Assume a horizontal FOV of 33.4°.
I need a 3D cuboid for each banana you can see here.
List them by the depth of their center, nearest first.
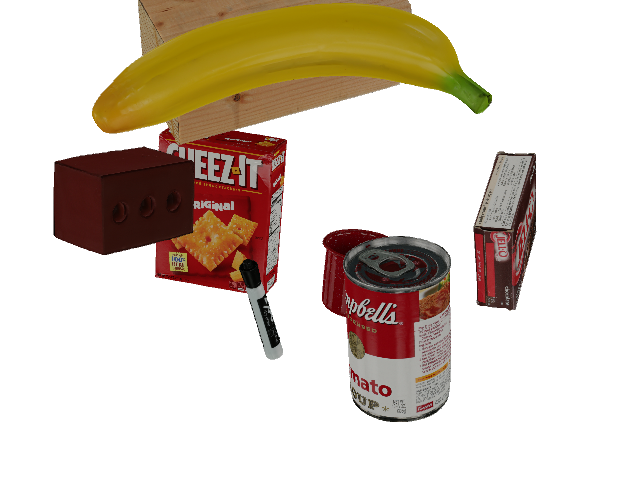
[{"bbox_3d":[-0.015,-0.090,0.536,0.197,0.037,0.069,-6,44,-8],"label":"banana"}]

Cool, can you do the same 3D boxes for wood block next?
[{"bbox_3d":[-0.038,-0.165,0.896,0.205,0.090,0.091,-18,-36,-18],"label":"wood block"}]

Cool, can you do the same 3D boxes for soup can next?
[{"bbox_3d":[0.050,0.057,0.691,0.068,0.102,0.068,-3,28,1],"label":"soup can"}]

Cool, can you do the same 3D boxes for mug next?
[{"bbox_3d":[0.057,0.042,1.279,0.117,0.081,0.093,2,23,-9],"label":"mug"}]

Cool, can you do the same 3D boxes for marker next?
[{"bbox_3d":[-0.060,0.069,1.070,0.020,0.121,0.020,-9,34,6],"label":"marker"}]

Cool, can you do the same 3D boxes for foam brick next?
[{"bbox_3d":[-0.129,-0.028,0.700,0.051,0.053,0.078,19,24,38],"label":"foam brick"}]

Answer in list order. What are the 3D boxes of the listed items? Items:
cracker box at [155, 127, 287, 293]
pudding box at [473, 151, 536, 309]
[{"bbox_3d":[-0.139,-0.041,1.462,0.164,0.214,0.072,10,24,12],"label":"cracker box"},{"bbox_3d":[0.162,-0.010,0.928,0.039,0.090,0.113,6,41,16],"label":"pudding box"}]
